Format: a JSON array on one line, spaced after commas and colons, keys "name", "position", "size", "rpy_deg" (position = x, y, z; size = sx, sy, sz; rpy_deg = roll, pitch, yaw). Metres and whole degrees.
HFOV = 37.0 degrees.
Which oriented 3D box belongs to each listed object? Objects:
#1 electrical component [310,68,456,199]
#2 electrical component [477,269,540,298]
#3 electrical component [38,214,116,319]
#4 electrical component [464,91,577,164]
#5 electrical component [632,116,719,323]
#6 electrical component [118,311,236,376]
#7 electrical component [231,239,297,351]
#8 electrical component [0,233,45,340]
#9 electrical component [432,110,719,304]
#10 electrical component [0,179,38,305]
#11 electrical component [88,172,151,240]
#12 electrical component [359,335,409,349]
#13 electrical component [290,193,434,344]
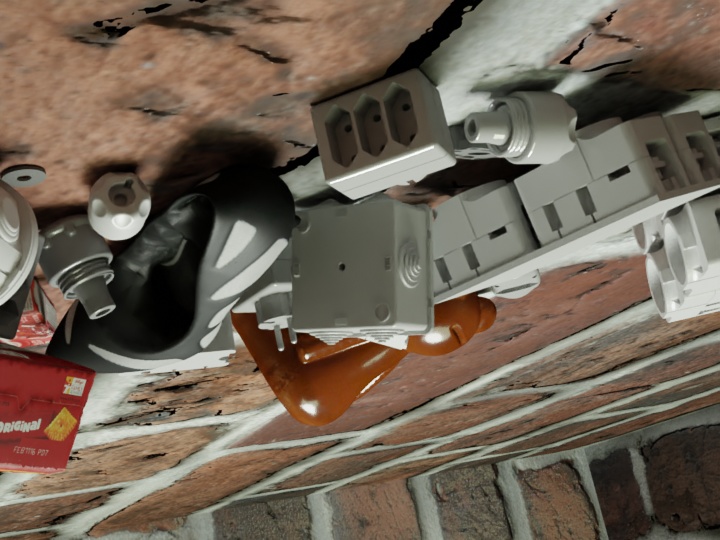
[{"name": "electrical component", "position": [0.020, -0.071, 0.610], "size": [0.066, 0.047, 0.077], "rpy_deg": [-18, 164, 18]}, {"name": "electrical component", "position": [0.113, 0.000, 0.932], "size": [0.079, 0.043, 0.077], "rpy_deg": [-15, 164, 7]}, {"name": "electrical component", "position": [-0.173, 0.000, 0.668], "size": [0.048, 0.062, 0.048], "rpy_deg": [-28, 171, -5]}, {"name": "electrical component", "position": [0.092, -0.083, 0.630], "size": [0.062, 0.043, 0.043], "rpy_deg": [-3, 162, -24]}, {"name": "electrical component", "position": [0.253, -0.032, 0.816], "size": [0.060, 0.105, 0.186], "rpy_deg": [-14, 164, 4]}, {"name": "electrical component", "position": [-0.151, 0.048, 0.867], "size": [0.089, 0.055, 0.050], "rpy_deg": [-4, 161, -18]}, {"name": "electrical component", "position": [-0.062, 0.021, 0.810], "size": [0.047, 0.076, 0.066], "rpy_deg": [0, 160, -37]}, {"name": "electrical component", "position": [-0.238, -0.001, 0.634], "size": [0.077, 0.065, 0.047], "rpy_deg": [13, 174, 22]}, {"name": "electrical component", "position": [0.136, -0.044, 0.724], "size": [0.186, 0.060, 0.105], "rpy_deg": [-27, 171, 42]}, {"name": "electrical component", "position": [-0.213, -0.018, 0.556], "size": [0.080, 0.080, 0.051], "rpy_deg": [-14, 159, 6]}, {"name": "electrical component", "position": [-0.144, -0.034, 0.635], "size": [0.035, 0.035, 0.061], "rpy_deg": [-7, 165, -20]}, {"name": "electrical component", "position": [0.019, 0.002, 0.803], "size": [0.061, 0.096, 0.061], "rpy_deg": [16, 163, 2]}, {"name": "electrical component", "position": [0.000, 0.000, 0.727], "size": [0.100, 0.099, 0.048], "rpy_deg": [-4, 173, 32]}]
